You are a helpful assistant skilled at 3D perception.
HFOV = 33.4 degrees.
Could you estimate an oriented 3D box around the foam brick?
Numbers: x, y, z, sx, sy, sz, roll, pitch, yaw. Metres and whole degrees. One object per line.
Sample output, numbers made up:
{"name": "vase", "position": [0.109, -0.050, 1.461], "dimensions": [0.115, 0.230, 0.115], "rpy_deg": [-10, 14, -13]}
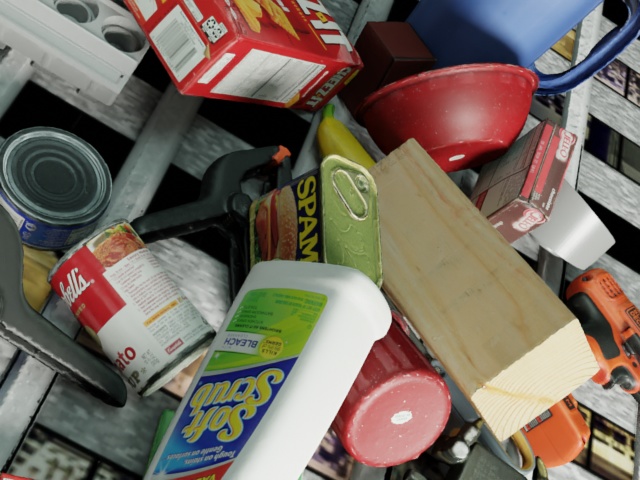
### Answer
{"name": "foam brick", "position": [0.058, -0.150, 0.961], "dimensions": [0.052, 0.078, 0.051], "rpy_deg": [-8, 53, -37]}

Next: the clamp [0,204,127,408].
{"name": "clamp", "position": [-0.215, 0.048, 0.628], "dimensions": [0.164, 0.036, 0.210], "rpy_deg": [-35, 110, -41]}

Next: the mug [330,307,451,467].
{"name": "mug", "position": [0.043, 0.112, 0.752], "dimensions": [0.093, 0.117, 0.082], "rpy_deg": [-29, 37, -7]}

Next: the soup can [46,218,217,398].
{"name": "soup can", "position": [-0.125, 0.046, 0.716], "dimensions": [0.102, 0.069, 0.068], "rpy_deg": [50, 47, 6]}

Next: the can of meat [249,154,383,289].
{"name": "can of meat", "position": [-0.005, 0.001, 0.775], "dimensions": [0.057, 0.084, 0.102], "rpy_deg": [19, 58, -40]}

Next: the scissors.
{"name": "scissors", "position": [0.086, 0.121, 0.836], "dimensions": [0.202, 0.016, 0.096], "rpy_deg": [44, 46, 1]}

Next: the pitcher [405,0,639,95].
{"name": "pitcher", "position": [0.166, -0.201, 0.956], "dimensions": [0.144, 0.243, 0.149], "rpy_deg": [8, 56, -29]}

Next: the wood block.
{"name": "wood block", "position": [0.100, 0.033, 0.789], "dimensions": [0.206, 0.090, 0.090], "rpy_deg": [54, 0, 38]}

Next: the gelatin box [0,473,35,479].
{"name": "gelatin box", "position": [-0.160, 0.187, 0.620], "dimensions": [0.073, 0.030, 0.089], "rpy_deg": [16, 52, -22]}

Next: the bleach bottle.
{"name": "bleach bottle", "position": [-0.048, 0.129, 0.653], "dimensions": [0.068, 0.103, 0.250], "rpy_deg": [58, 47, -41]}

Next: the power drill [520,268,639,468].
{"name": "power drill", "position": [0.238, 0.124, 0.907], "dimensions": [0.187, 0.057, 0.184], "rpy_deg": [-18, 67, -43]}

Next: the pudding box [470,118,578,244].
{"name": "pudding box", "position": [0.168, -0.042, 0.925], "dimensions": [0.039, 0.114, 0.090], "rpy_deg": [32, 62, -12]}

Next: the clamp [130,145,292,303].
{"name": "clamp", "position": [-0.074, -0.019, 0.812], "dimensions": [0.120, 0.039, 0.171], "rpy_deg": [39, 45, -21]}

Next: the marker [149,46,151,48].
{"name": "marker", "position": [-0.116, -0.165, 0.902], "dimensions": [0.120, 0.020, 0.020], "rpy_deg": [10, 55, -28]}

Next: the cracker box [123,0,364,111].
{"name": "cracker box", "position": [-0.072, -0.194, 0.865], "dimensions": [0.164, 0.072, 0.213], "rpy_deg": [57, 25, 14]}

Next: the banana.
{"name": "banana", "position": [0.059, -0.040, 0.916], "dimensions": [0.198, 0.037, 0.069], "rpy_deg": [48, 46, 5]}

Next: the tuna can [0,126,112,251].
{"name": "tuna can", "position": [-0.191, -0.037, 0.753], "dimensions": [0.086, 0.034, 0.086], "rpy_deg": [17, 51, -23]}

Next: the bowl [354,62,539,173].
{"name": "bowl", "position": [0.113, -0.096, 0.918], "dimensions": [0.161, 0.162, 0.055], "rpy_deg": [0, 76, -33]}
